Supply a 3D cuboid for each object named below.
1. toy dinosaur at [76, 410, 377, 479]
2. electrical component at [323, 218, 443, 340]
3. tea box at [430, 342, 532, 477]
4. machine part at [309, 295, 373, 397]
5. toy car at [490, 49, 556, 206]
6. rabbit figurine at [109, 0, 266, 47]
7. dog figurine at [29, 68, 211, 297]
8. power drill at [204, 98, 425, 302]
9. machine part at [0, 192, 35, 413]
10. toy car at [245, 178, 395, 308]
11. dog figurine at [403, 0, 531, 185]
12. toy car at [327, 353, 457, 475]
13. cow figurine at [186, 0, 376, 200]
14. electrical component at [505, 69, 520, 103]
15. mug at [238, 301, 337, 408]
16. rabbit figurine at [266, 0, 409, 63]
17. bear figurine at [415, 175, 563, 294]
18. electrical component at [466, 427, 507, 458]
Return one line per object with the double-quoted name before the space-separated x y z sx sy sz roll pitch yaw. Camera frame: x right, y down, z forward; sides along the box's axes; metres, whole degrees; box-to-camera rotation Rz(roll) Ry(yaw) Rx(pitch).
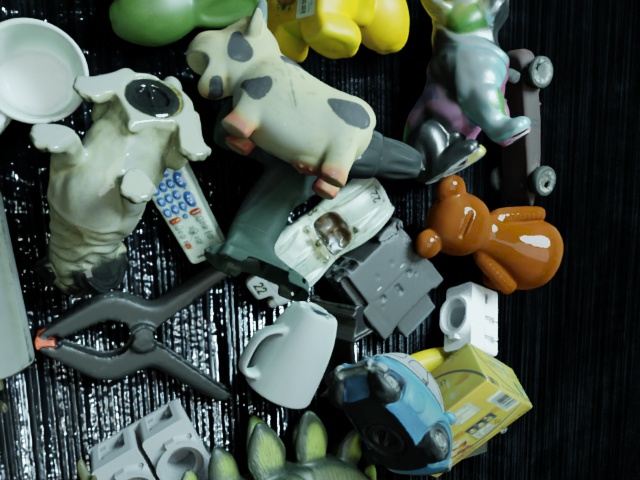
"toy dinosaur" -0.038 0.293 0.592 0.471 0.105 0.198 18 62 -47
"electrical component" 0.085 0.055 0.676 0.115 0.058 0.134 -44 111 -10
"tea box" 0.169 0.221 0.691 0.098 0.068 0.169 34 113 -27
"machine part" 0.024 0.136 0.657 0.039 0.084 0.138 -39 130 -55
"toy car" 0.267 -0.146 0.709 0.053 0.089 0.202 -15 104 -26
"rabbit figurine" -0.136 -0.265 0.520 0.159 0.121 0.170 17 109 -32
"dog figurine" -0.193 -0.049 0.512 0.121 0.190 0.172 39 48 0
"power drill" -0.015 -0.045 0.562 0.232 0.086 0.207 21 76 -7
"machine part" -0.316 0.040 0.486 0.079 0.079 0.243 -11 103 -22
"toy car" -0.001 -0.002 0.629 0.202 0.056 0.073 -39 111 -15
"dog figurine" 0.152 -0.197 0.643 0.108 0.192 0.219 -11 76 -61
"toy car" 0.088 0.187 0.623 0.161 0.109 0.103 55 40 -11
"cow figurine" -0.039 -0.138 0.508 0.195 0.085 0.127 29 74 2
"electrical component" 0.206 -0.211 0.687 0.021 0.094 0.063 -20 142 -44
"mug" -0.036 0.121 0.608 0.109 0.081 0.107 24 95 -37
"rabbit figurine" 0.029 -0.263 0.592 0.173 0.122 0.162 3 87 -38
"bear figurine" 0.207 -0.003 0.697 0.196 0.132 0.120 17 90 -12
"electrical component" 0.216 0.276 0.772 0.102 0.045 0.078 0 96 -24
